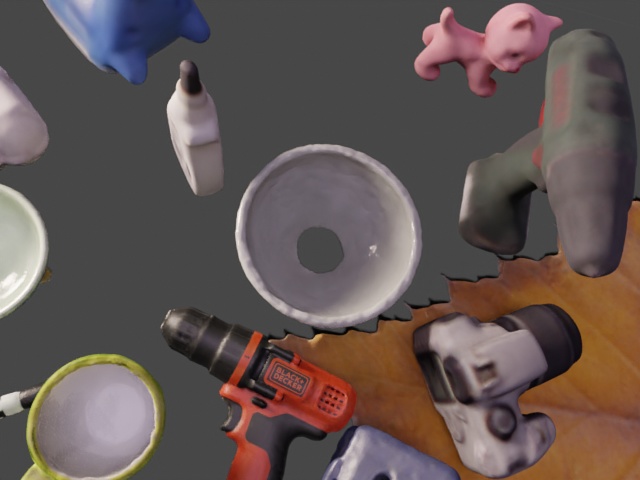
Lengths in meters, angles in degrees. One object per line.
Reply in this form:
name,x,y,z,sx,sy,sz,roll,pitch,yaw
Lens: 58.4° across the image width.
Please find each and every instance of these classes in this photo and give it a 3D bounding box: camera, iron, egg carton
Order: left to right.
egg carton,-0.319,-0.114,0.508,0.107,0.069,0.150,-41,85,-17
iron,-0.221,-0.280,0.532,0.119,0.141,0.258,-41,85,-17
camera,0.175,0.121,0.514,0.137,0.100,0.143,-19,79,-14

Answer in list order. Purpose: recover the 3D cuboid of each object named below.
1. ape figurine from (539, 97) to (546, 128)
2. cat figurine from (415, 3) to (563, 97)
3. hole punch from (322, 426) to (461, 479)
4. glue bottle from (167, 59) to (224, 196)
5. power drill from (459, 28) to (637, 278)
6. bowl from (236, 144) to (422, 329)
ape figurine,0.280,-0.141,0.608,0.076,0.092,0.078,-37,83,-17
cat figurine,0.177,-0.210,0.596,0.128,0.117,0.067,13,73,-6
hole punch,0.048,0.218,0.470,0.101,0.091,0.109,28,72,-1
glue bottle,-0.106,-0.099,0.487,0.037,0.173,0.078,-20,79,-14
power drill,0.201,-0.057,0.510,0.075,0.208,0.230,14,73,-5
bowl,0.005,0.002,0.530,0.167,0.074,0.167,3,75,-9
